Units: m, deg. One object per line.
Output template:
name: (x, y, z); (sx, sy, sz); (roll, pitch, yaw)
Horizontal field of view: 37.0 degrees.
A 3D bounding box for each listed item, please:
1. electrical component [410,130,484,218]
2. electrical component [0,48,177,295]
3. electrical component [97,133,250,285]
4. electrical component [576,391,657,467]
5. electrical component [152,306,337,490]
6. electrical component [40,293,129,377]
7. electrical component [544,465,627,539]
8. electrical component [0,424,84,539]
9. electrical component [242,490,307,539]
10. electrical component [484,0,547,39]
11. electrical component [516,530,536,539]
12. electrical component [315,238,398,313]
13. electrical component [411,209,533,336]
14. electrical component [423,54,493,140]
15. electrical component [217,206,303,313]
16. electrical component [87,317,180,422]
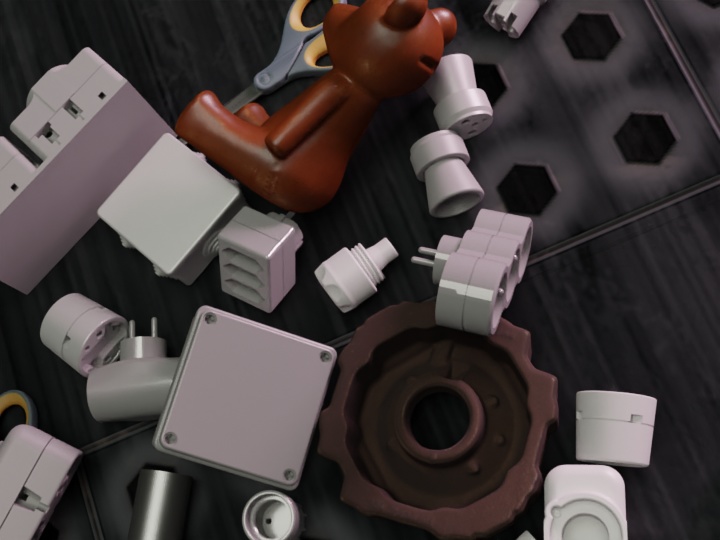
electrical component: (0.067, -0.075, 0.839); (0.045, 0.045, 0.055); (-21, 70, 6)
electrical component: (-0.252, -0.080, 0.879); (0.060, 0.105, 0.186); (41, 85, 20)
electrical component: (-0.148, -0.047, 0.876); (0.100, 0.048, 0.099); (38, 85, 20)
electrical component: (0.178, 0.112, 0.754); (0.055, 0.055, 0.047); (4, 78, 14)
electrical component: (-0.086, 0.095, 0.795); (0.109, 0.056, 0.108); (19, 77, -11)
electrical component: (-0.221, 0.051, 0.860); (0.047, 0.055, 0.055); (29, 82, 22)
electrical component: (0.154, 0.183, 0.734); (0.054, 0.059, 0.095); (-2, 73, 12)
electrical component: (-0.262, 0.169, 0.822); (0.059, 0.053, 0.095); (27, 77, -3)
electrical component: (-0.061, 0.183, 0.788); (0.040, 0.046, 0.040); (-4, 73, 11)
electrical component: (0.127, -0.217, 0.872); (0.040, 0.040, 0.046); (32, 88, 19)
electrical component: (0.099, 0.208, 0.747); (0.062, 0.043, 0.043); (-42, 70, -3)
electrical component: (0.000, 0.000, 0.832); (0.062, 0.043, 0.043); (-36, 69, -1)
electrical component: (0.075, -0.004, 0.777); (0.074, 0.138, 0.052); (12, 117, 16)
electrical component: (0.077, -0.137, 0.855); (0.045, 0.045, 0.055); (-21, 71, 6)
electrical component: (-0.070, -0.020, 0.846); (0.047, 0.065, 0.076); (24, 51, 18)
electrical component: (-0.170, 0.076, 0.846); (0.077, 0.043, 0.079); (-8, 72, 10)
